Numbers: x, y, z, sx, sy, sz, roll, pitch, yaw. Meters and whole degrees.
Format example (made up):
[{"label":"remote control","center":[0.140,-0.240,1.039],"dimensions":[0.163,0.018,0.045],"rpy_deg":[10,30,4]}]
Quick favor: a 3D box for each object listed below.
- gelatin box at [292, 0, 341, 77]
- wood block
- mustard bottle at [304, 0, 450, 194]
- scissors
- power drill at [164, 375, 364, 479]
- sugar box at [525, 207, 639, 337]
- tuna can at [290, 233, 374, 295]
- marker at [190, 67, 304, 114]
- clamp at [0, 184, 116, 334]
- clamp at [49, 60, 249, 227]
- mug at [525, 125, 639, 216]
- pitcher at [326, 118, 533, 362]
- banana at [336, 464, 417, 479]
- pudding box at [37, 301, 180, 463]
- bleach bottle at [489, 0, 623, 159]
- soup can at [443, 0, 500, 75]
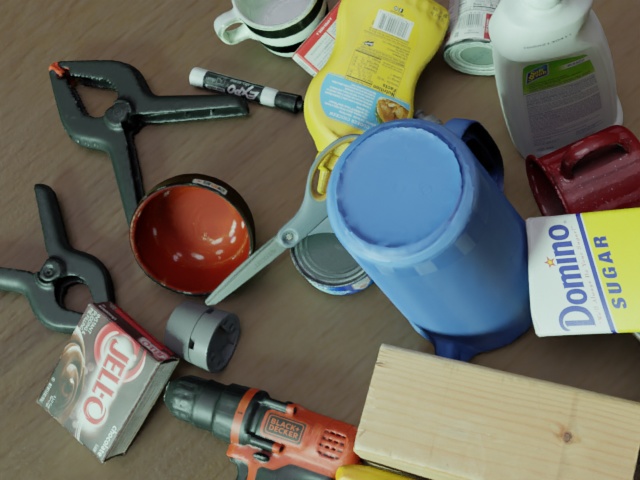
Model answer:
[{"label":"gelatin box","center":[0.031,-0.168,0.989],"dimensions":[0.089,0.030,0.073],"rpy_deg":[41,85,-9]},{"label":"wood block","center":[0.142,0.155,0.839],"dimensions":[0.206,0.090,0.091],"rpy_deg":[12,74,18]},{"label":"mustard bottle","center":[0.039,-0.129,0.944],"dimensions":[0.096,0.058,0.191],"rpy_deg":[21,86,-7]},{"label":"scissors","center":[-0.006,0.001,0.924],"dimensions":[0.096,0.016,0.202],"rpy_deg":[34,102,-6]},{"label":"power drill","center":[-0.071,0.217,0.890],"dimensions":[0.185,0.057,0.187],"rpy_deg":[15,76,18]},{"label":"sugar box","center":[0.242,0.021,0.780],"dimensions":[0.176,0.048,0.093],"rpy_deg":[-6,85,29]},{"label":"tuna can","center":[0.018,0.005,0.951],"dimensions":[0.086,0.033,0.086],"rpy_deg":[-4,71,13]},{"label":"marker","center":[-0.070,-0.144,1.032],"dimensions":[0.121,0.020,0.020],"rpy_deg":[18,77,19]},{"label":"clamp","center":[-0.261,0.038,1.008],"dimensions":[0.120,0.039,0.171],"rpy_deg":[-42,68,-1]},{"label":"clamp","center":[-0.180,-0.122,1.043],"dimensions":[0.164,0.036,0.210],"rpy_deg":[-45,67,-4]},{"label":"mug","center":[0.225,-0.050,0.875],"dimensions":[0.081,0.117,0.093],"rpy_deg":[-24,56,0]},{"label":"pitcher","center":[0.095,-0.010,0.822],"dimensions":[0.145,0.242,0.149],"rpy_deg":[-33,64,8]},{"label":"banana","center":[0.111,0.213,0.840],"dimensions":[0.198,0.069,0.037],"rpy_deg":[9,55,20]},{"label":"pudding box","center":[-0.188,0.124,0.943],"dimensions":[0.090,0.039,0.114],"rpy_deg":[37,107,23]},{"label":"bleach bottle","center":[0.188,-0.144,0.839],"dimensions":[0.102,0.250,0.068],"rpy_deg":[-21,68,6]},{"label":"soup can","center":[0.150,-0.210,0.971],"dimensions":[0.068,0.068,0.102],"rpy_deg":[5,74,16]}]
